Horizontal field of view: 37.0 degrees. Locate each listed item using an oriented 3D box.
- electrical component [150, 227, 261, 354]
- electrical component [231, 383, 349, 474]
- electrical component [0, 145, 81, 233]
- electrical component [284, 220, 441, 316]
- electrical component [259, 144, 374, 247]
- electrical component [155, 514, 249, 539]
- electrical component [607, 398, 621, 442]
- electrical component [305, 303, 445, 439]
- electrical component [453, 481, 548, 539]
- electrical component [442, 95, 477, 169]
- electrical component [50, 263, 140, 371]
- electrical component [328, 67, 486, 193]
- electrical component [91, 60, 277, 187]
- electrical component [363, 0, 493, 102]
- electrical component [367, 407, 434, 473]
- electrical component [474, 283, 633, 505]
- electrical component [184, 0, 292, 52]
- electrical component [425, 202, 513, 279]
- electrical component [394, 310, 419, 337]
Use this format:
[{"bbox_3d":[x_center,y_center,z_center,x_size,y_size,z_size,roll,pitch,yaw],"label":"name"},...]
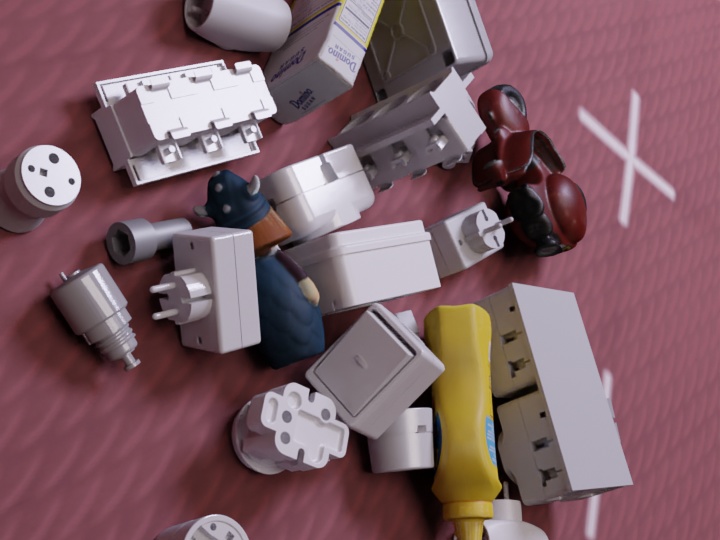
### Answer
[{"bbox_3d":[-0.115,0.017,0.756,0.076,0.047,0.083,-14,105,-45],"label":"electrical component"},{"bbox_3d":[-0.057,0.118,0.784,0.078,0.057,0.058,29,57,-32],"label":"electrical component"},{"bbox_3d":[-0.214,-0.053,0.702,0.045,0.055,0.045,17,64,-38],"label":"electrical component"},{"bbox_3d":[0.000,0.000,0.866,0.113,0.078,0.057,-11,85,-45],"label":"electrical component"},{"bbox_3d":[-0.037,-0.057,0.869,0.095,0.054,0.059,-26,93,-45],"label":"electrical component"},{"bbox_3d":[-0.108,0.193,0.715,0.055,0.047,0.055,17,64,-38],"label":"electrical component"},{"bbox_3d":[0.218,0.150,1.037,0.055,0.048,0.066,2,74,-50],"label":"electrical component"},{"bbox_3d":[0.006,0.081,0.822,0.061,0.096,0.061,45,2,29],"label":"electrical component"},{"bbox_3d":[0.121,0.220,0.922,0.077,0.043,0.079,17,63,-38],"label":"electrical component"},{"bbox_3d":[0.086,-0.137,1.014,0.048,0.066,0.055,1,62,-6],"label":"electrical component"},{"bbox_3d":[-0.173,0.032,0.719,0.040,0.040,0.078,-40,103,-44],"label":"electrical component"},{"bbox_3d":[0.041,-0.115,0.916,0.063,0.121,0.078,54,47,-17],"label":"electrical component"},{"bbox_3d":[-0.127,-0.116,0.801,0.121,0.063,0.078,-22,91,-45],"label":"electrical component"},{"bbox_3d":[0.052,-0.217,0.974,0.056,0.109,0.108,-16,86,-42],"label":"electrical component"},{"bbox_3d":[0.032,0.137,0.863,0.055,0.055,0.047,5,75,-42],"label":"electrical component"},{"bbox_3d":[0.168,0.113,0.973,0.105,0.060,0.186,9,61,-48],"label":"electrical component"},{"bbox_3d":[-0.101,-0.224,0.878,0.077,0.044,0.079,7,70,-41],"label":"electrical component"},{"bbox_3d":[0.105,-0.032,0.976,0.066,0.077,0.047,-27,94,-45],"label":"electrical component"},{"bbox_3d":[0.026,0.068,0.889,0.066,0.048,0.055,-10,74,-45],"label":"electrical component"}]
